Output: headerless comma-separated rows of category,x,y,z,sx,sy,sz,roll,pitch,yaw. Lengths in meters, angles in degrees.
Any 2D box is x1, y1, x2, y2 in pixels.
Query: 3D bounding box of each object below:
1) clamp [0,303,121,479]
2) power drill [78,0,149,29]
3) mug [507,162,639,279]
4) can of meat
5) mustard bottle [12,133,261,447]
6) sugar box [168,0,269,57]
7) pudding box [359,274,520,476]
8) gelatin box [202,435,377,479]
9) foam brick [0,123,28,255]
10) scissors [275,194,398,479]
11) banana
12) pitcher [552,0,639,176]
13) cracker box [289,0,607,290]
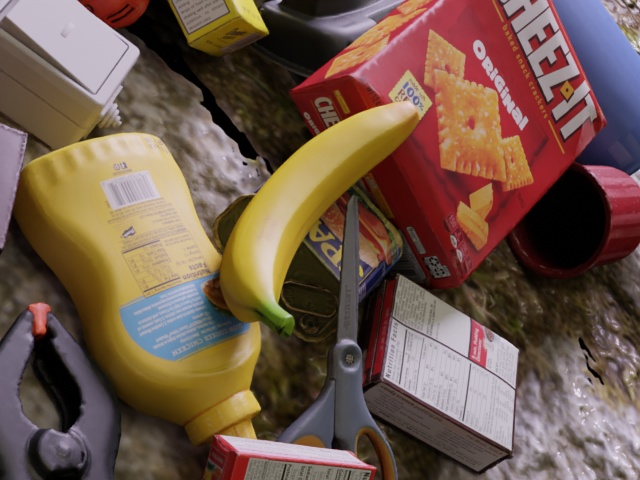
clamp,-0.134,0.111,0.497,0.120,0.039,0.171,3,54,-46
power drill,-0.181,-0.234,0.639,0.184,0.057,0.187,64,14,22
mug,0.200,-0.025,0.857,0.081,0.093,0.117,-5,38,-48
can of meat,-0.004,0.001,0.677,0.102,0.058,0.083,48,39,-1
mustard bottle,-0.085,0.036,0.578,0.096,0.058,0.192,-19,74,-46
sugar box,-0.097,-0.212,0.712,0.093,0.048,0.176,-27,93,-81
pudding box,0.077,0.087,0.697,0.113,0.039,0.090,31,46,-18
gelatin box,-0.021,0.143,0.550,0.089,0.030,0.073,13,94,-34
foam brick,-0.186,-0.020,0.537,0.052,0.051,0.078,22,49,-28
scissors,-0.001,0.078,0.603,0.096,0.016,0.202,-9,88,-32
banana,-0.006,-0.016,0.598,0.070,0.037,0.197,10,46,22
pitcher,0.190,-0.156,0.912,0.243,0.149,0.145,50,0,-5
cracker box,0.100,-0.091,0.749,0.213,0.072,0.164,-43,113,-33
